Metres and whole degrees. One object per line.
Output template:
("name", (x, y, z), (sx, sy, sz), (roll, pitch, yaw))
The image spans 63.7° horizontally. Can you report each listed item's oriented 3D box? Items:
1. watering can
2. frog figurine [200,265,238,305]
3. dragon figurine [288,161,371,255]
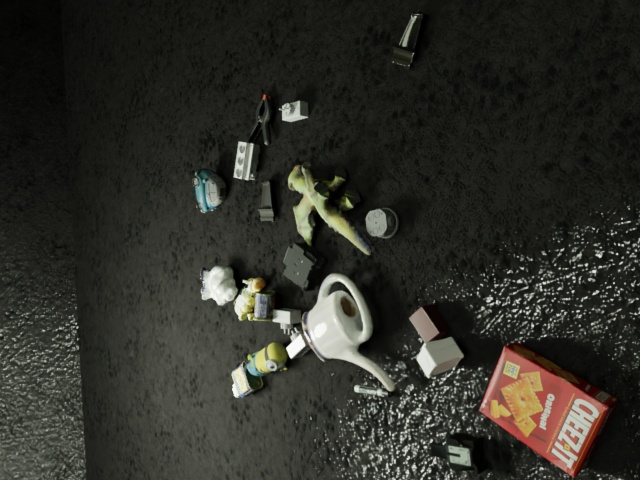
("watering can", (0.066, 0.266, 1.394), (0.220, 0.104, 0.353), (-40, 61, 38))
("frog figurine", (-0.332, 0.159, 1.796), (0.159, 0.121, 0.139), (3, 76, 35))
("dragon figurine", (0.005, -0.075, 1.498), (0.418, 0.123, 0.237), (66, 147, 26))
